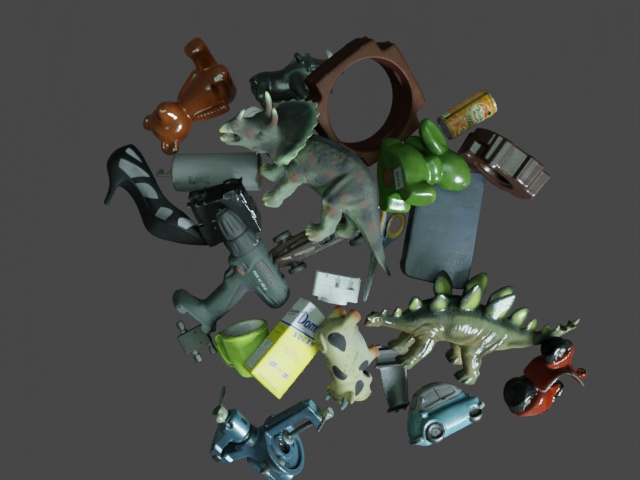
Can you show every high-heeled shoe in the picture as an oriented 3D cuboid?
[{"bbox_3d":[-0.316,-0.089,1.086,0.248,0.086,0.145,26,60,-17],"label":"high-heeled shoe"}]

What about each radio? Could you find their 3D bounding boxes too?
[{"bbox_3d":[0.239,-0.026,1.063,0.131,0.073,0.229,9,90,1],"label":"radio"}]

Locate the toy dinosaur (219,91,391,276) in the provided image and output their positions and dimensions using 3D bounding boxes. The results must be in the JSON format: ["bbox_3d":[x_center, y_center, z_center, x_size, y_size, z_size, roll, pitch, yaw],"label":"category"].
[{"bbox_3d":[0.016,-0.107,0.956,0.405,0.131,0.192,33,129,-11],"label":"toy dinosaur"}]

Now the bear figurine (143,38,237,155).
[{"bbox_3d":[-0.263,-0.269,1.040,0.196,0.131,0.120,-35,71,-3],"label":"bear figurine"}]

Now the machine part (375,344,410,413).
[{"bbox_3d":[0.153,0.278,1.088,0.084,0.039,0.138,-4,90,-4],"label":"machine part"}]

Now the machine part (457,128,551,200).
[{"bbox_3d":[0.341,-0.140,1.012,0.179,0.179,0.056,34,95,0],"label":"machine part"}]

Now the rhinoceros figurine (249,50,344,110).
[{"bbox_3d":[-0.043,-0.313,1.065,0.190,0.073,0.112,-14,81,3],"label":"rhinoceros figurine"}]

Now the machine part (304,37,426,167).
[{"bbox_3d":[0.080,-0.258,1.015,0.201,0.087,0.201,-39,121,-2],"label":"machine part"}]

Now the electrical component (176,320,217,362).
[{"bbox_3d":[-0.254,0.200,1.099,0.063,0.021,0.094,-30,90,1],"label":"electrical component"}]

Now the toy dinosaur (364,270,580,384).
[{"bbox_3d":[0.292,0.166,1.016,0.471,0.105,0.198,13,111,-25],"label":"toy dinosaur"}]

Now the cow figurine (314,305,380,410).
[{"bbox_3d":[0.049,0.238,1.046,0.127,0.086,0.194,-38,118,-23],"label":"cow figurine"}]

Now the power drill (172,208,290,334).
[{"bbox_3d":[-0.184,0.071,1.042,0.207,0.086,0.231,-40,116,3],"label":"power drill"}]

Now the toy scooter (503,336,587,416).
[{"bbox_3d":[0.457,0.279,1.063,0.135,0.075,0.183,24,106,-27],"label":"toy scooter"}]

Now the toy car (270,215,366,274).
[{"bbox_3d":[-0.002,-0.003,1.077,0.202,0.053,0.089,-25,94,0],"label":"toy car"}]

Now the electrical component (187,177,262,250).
[{"bbox_3d":[-0.179,-0.045,1.046,0.115,0.058,0.134,-17,128,9],"label":"electrical component"}]

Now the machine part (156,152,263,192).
[{"bbox_3d":[-0.201,-0.134,1.063,0.243,0.079,0.079,0,91,0],"label":"machine part"}]

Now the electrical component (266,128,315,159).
[{"bbox_3d":[-0.052,-0.202,1.061,0.048,0.075,0.119,34,96,-1],"label":"electrical component"}]

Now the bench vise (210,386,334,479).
[{"bbox_3d":[-0.088,0.368,1.042,0.240,0.129,0.223,-34,98,19],"label":"bench vise"}]

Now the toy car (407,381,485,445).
[{"bbox_3d":[0.234,0.332,1.057,0.162,0.109,0.103,-25,74,-7],"label":"toy car"}]

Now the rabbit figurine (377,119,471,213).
[{"bbox_3d":[0.191,-0.129,0.983,0.170,0.121,0.159,-6,73,-25],"label":"rabbit figurine"}]
